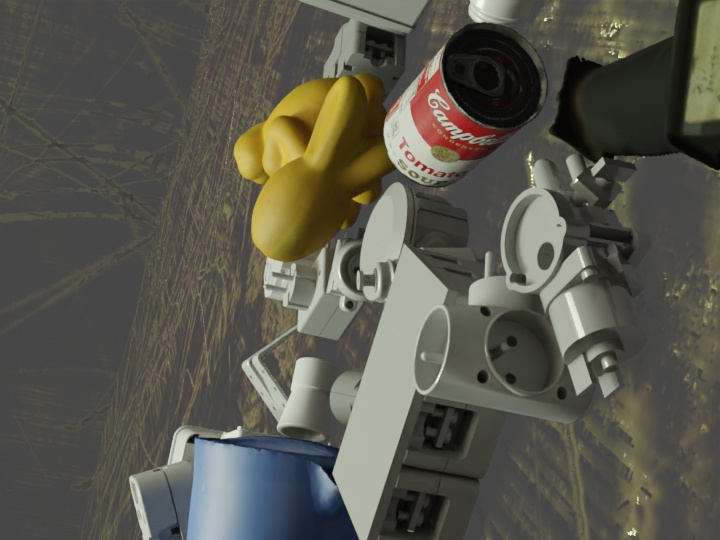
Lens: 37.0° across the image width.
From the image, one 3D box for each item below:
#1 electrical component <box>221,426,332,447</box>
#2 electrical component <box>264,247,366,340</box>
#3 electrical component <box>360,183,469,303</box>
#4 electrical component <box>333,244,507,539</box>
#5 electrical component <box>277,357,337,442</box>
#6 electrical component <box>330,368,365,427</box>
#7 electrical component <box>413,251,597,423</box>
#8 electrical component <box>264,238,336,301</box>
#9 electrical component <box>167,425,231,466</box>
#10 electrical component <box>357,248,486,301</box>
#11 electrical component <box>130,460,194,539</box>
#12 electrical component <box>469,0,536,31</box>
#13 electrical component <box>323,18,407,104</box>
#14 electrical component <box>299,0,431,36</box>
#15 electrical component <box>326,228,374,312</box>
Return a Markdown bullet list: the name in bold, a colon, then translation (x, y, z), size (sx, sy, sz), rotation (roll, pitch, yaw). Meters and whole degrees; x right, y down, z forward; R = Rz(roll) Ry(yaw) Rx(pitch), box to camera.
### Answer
- **electrical component**: translation (-0.079, 0.165, 0.873), size (0.062, 0.096, 0.061), rotation (147, 134, -66)
- **electrical component**: translation (-0.041, 0.016, 0.899), size (0.065, 0.077, 0.047), rotation (123, 154, -49)
- **electrical component**: translation (0.034, -0.015, 0.717), size (0.080, 0.051, 0.080), rotation (-167, 90, -74)
- **electrical component**: translation (0.042, 0.073, 0.604), size (0.089, 0.062, 0.150), rotation (-127, 52, -69)
- **electrical component**: translation (-0.042, 0.106, 0.898), size (0.044, 0.044, 0.065), rotation (134, 150, -60)
- **electrical component**: translation (0.011, 0.089, 0.728), size (0.081, 0.043, 0.043), rotation (170, 112, -72)
- **electrical component**: translation (0.070, 0.028, 0.518), size (0.044, 0.077, 0.079), rotation (133, 146, -60)
- **electrical component**: translation (-0.056, -0.005, 1.012), size (0.080, 0.051, 0.080), rotation (-167, 90, -74)
- **electrical component**: translation (-0.110, 0.183, 0.935), size (0.057, 0.113, 0.078), rotation (172, 110, -70)
- **electrical component**: translation (0.038, 0.006, 0.656), size (0.040, 0.078, 0.040), rotation (180, 90, -81)
- **electrical component**: translation (-0.142, 0.204, 0.860), size (0.054, 0.059, 0.095), rotation (166, 90, -70)
- **electrical component**: translation (0.088, -0.169, 0.676), size (0.048, 0.048, 0.062), rotation (-95, 18, -47)
- **electrical component**: translation (0.003, -0.182, 0.954), size (0.089, 0.050, 0.055), rotation (130, 149, -56)
- **electrical component**: translation (0.005, -0.266, 0.910), size (0.056, 0.109, 0.108), rotation (127, 151, -49)
- **electrical component**: translation (0.000, 0.000, 0.833), size (0.055, 0.048, 0.066), rotation (170, 113, -80)
